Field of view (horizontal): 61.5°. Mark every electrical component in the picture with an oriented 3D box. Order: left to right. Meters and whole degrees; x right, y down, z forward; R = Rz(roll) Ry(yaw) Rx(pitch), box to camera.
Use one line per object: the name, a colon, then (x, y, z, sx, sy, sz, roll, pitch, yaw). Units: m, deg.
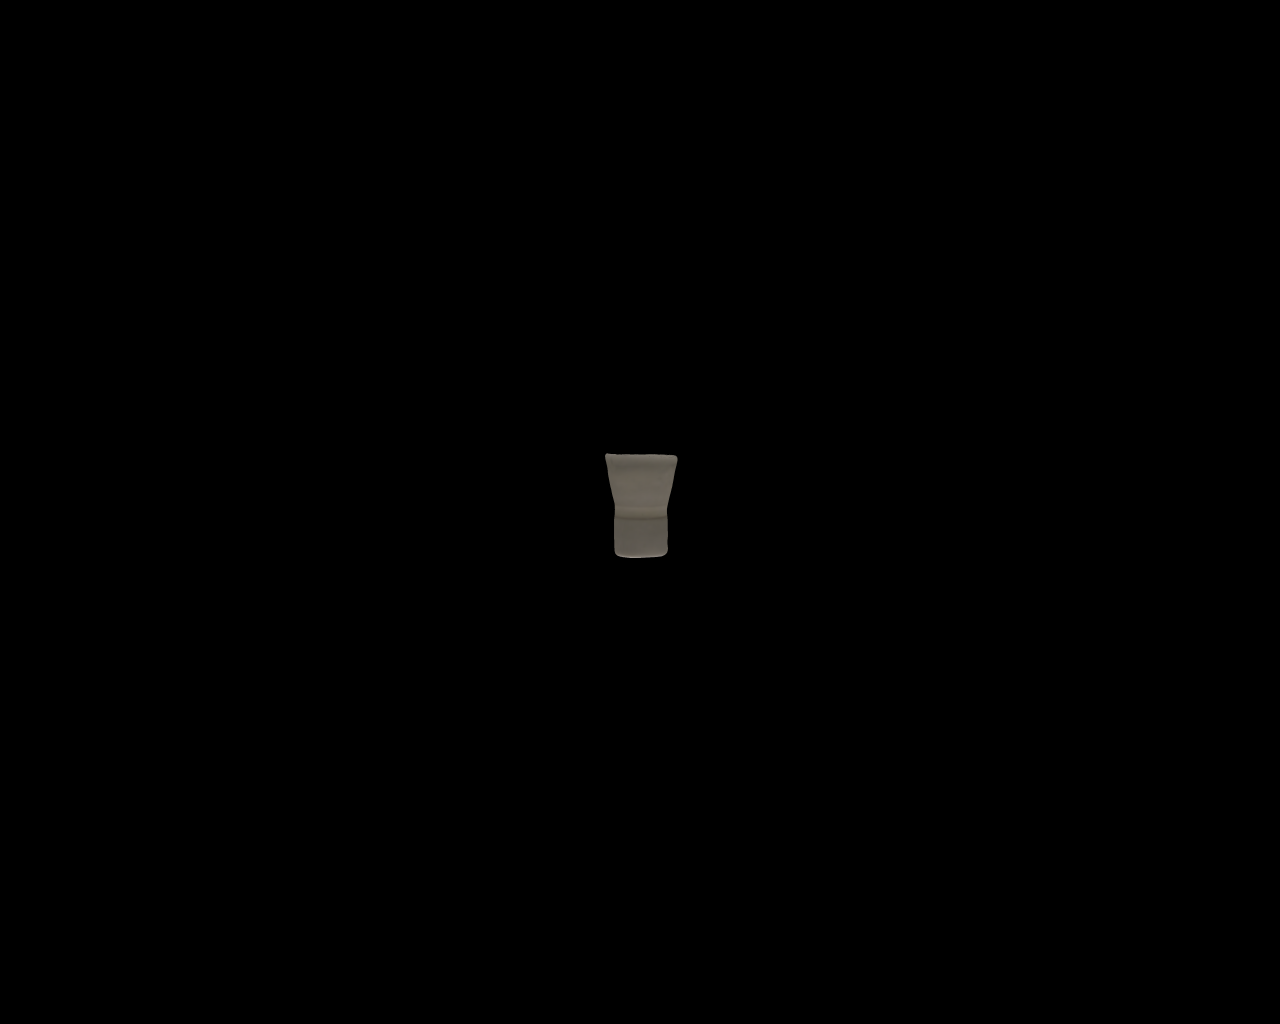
electrical component: (0.001, -0.003, 0.650, 0.044, 0.065, 0.044, 0, 4, 0)
